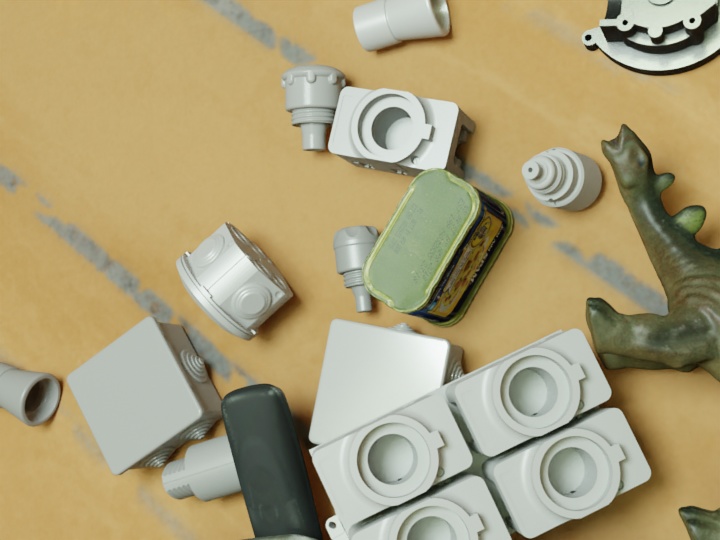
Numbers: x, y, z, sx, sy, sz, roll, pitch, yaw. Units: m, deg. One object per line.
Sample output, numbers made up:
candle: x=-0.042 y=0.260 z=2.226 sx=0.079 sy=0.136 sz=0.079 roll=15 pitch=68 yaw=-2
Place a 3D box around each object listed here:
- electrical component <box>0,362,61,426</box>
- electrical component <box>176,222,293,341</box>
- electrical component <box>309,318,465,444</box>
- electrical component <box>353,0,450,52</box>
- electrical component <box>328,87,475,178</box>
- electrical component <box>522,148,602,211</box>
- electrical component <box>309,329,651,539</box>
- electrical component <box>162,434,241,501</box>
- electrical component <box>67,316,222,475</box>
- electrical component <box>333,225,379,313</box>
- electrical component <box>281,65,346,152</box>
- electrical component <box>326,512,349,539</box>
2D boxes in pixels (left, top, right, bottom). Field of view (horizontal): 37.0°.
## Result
electrical component: x=-0.282 y=0.096 z=0.872 sx=0.065 sy=0.044 sz=0.044 roll=15 pitch=89 yaw=26
electrical component: x=-0.092 y=0.008 z=0.790 sx=0.051 sy=0.080 sz=0.080 roll=-42 pitch=71 yaw=5
electrical component: x=0.020 y=0.086 z=0.754 sx=0.100 sy=0.048 sz=0.099 roll=10 pitch=87 yaw=21
electrical component: x=0.028 y=-0.185 z=0.790 sx=0.065 sy=0.044 sz=0.044 roll=-12 pitch=79 yaw=24
electrical component: x=0.029 y=-0.097 z=0.770 sx=0.089 sy=0.056 sz=0.050 roll=12 pitch=88 yaw=22
electrical component: x=0.131 y=-0.062 z=0.719 sx=0.040 sy=0.078 sz=0.040 roll=-2 pitch=86 yaw=35
electrical component: x=0.074 y=0.123 z=0.680 sx=0.186 sy=0.060 sz=0.105 roll=-25 pitch=85 yaw=-6
electrical component: x=-0.110 y=0.148 z=0.798 sx=0.081 sy=0.043 sz=0.043 roll=-20 pitch=77 yaw=17
electrical component: x=-0.161 y=0.096 z=0.821 sx=0.100 sy=0.048 sz=0.099 roll=-35 pitch=73 yaw=13
electrical component: x=0.000 y=0.000 z=0.780 sx=0.035 sy=0.035 sz=0.061 roll=-9 pitch=83 yaw=19
electrical component: x=-0.035 y=-0.120 z=0.804 sx=0.048 sy=0.048 sz=0.062 roll=-1 pitch=90 yaw=21
electrical component: x=0.011 y=0.180 z=0.738 sx=0.042 sy=0.064 sz=0.081 roll=-32 pitch=73 yaw=13
